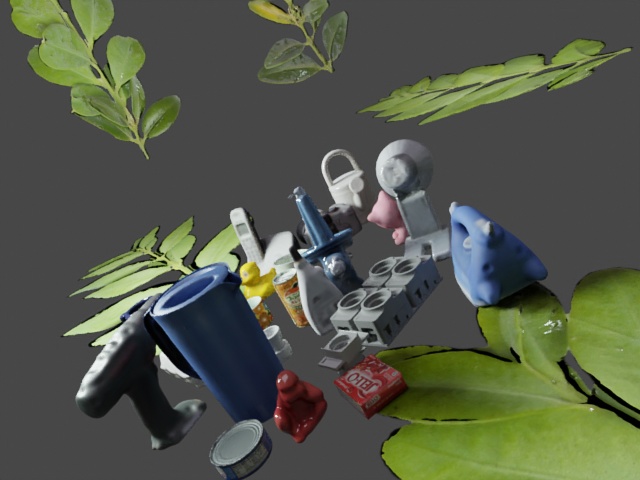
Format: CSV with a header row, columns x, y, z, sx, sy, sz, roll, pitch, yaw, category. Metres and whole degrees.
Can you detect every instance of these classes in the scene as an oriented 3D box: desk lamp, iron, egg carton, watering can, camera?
x,y,z,sx,sy,sz,roll,pitch,yaw,category
0.183,-0.083,1.128,0.117,0.214,0.203,-21,20,18,desk lamp
0.253,0.001,0.925,0.118,0.142,0.258,-27,19,2,iron
-0.246,0.230,1.125,0.107,0.069,0.149,-40,22,-32,egg carton
0.077,-0.138,1.446,0.101,0.194,0.172,-38,21,-27,watering can
0.005,-0.035,1.422,0.143,0.101,0.136,-36,21,-22,camera

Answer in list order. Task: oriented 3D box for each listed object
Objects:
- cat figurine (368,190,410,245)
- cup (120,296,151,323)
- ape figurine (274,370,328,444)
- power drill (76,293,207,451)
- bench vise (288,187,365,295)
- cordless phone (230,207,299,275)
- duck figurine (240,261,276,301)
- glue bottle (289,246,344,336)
x,y,z,sx,sy,sz,roll,pitch,yaw,category
0.169,-0.057,1.227,0.127,0.118,0.067,-25,19,8,cat figurine
-0.424,0.202,1.403,0.117,0.095,0.091,-22,20,16,cup
-0.034,0.226,0.811,0.077,0.092,0.076,-25,19,9,ape figurine
-0.283,0.231,0.958,0.075,0.209,0.230,-13,24,36,power drill
0.020,-0.002,1.131,0.122,0.220,0.206,-33,20,-16,bench vise
-0.137,-0.002,1.399,0.147,0.185,0.094,-16,22,30,cordless phone
-0.146,0.089,1.329,0.105,0.086,0.077,-34,20,-17,duck figurine
-0.011,0.083,1.024,0.078,0.173,0.037,-33,20,-13,glue bottle
